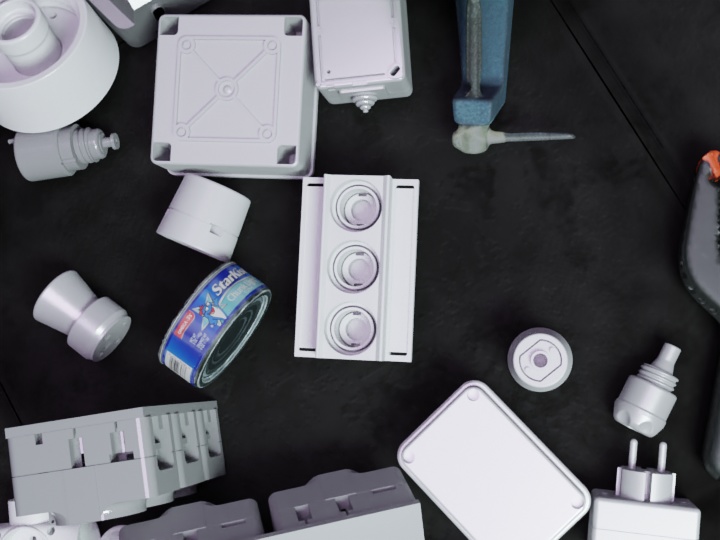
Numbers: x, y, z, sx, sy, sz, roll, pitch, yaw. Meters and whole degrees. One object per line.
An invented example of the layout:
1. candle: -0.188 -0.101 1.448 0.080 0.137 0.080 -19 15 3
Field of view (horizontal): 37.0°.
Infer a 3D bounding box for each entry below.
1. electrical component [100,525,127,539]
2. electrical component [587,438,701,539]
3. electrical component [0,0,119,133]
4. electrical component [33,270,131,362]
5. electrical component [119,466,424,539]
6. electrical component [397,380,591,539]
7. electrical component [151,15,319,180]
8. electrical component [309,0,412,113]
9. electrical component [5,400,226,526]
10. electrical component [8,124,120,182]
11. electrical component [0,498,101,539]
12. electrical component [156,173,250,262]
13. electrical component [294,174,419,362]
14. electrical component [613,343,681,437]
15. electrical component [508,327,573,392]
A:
1. electrical component: -0.145 0.198 0.742 0.044 0.065 0.044 -7 75 27
2. electrical component: 0.186 0.149 0.702 0.066 0.047 0.076 5 87 9
3. electrical component: -0.235 -0.159 0.768 0.108 0.060 0.108 -5 63 9
4. electrical component: -0.199 0.034 0.774 0.055 0.045 0.045 36 92 9
5. electrical component: -0.053 0.201 0.694 0.186 0.060 0.105 -11 110 -9
6. electrical component: 0.089 0.136 0.714 0.078 0.057 0.113 -45 81 3
7. electrical component: -0.087 -0.122 0.762 0.109 0.056 0.108 2 87 9
8. electrical component: 0.002 -0.154 0.747 0.062 0.061 0.096 -5 85 9
9. electrical component: -0.154 0.125 0.706 0.089 0.150 0.061 -10 83 8
10. electrical component: -0.215 -0.089 0.788 0.078 0.040 0.040 -7 85 8
11. electrical component: -0.231 0.182 0.768 0.077 0.044 0.079 -7 85 9
12. electrical component: -0.109 -0.037 0.761 0.055 0.055 0.047 22 86 10
13. electrical component: 0.000 0.000 0.735 0.079 0.063 0.121 2 86 9
14. electrical component: 0.194 0.078 0.713 0.035 0.035 0.061 27 87 10
15. electrical component: 0.119 0.059 0.710 0.044 0.065 0.044 -1 86 9
